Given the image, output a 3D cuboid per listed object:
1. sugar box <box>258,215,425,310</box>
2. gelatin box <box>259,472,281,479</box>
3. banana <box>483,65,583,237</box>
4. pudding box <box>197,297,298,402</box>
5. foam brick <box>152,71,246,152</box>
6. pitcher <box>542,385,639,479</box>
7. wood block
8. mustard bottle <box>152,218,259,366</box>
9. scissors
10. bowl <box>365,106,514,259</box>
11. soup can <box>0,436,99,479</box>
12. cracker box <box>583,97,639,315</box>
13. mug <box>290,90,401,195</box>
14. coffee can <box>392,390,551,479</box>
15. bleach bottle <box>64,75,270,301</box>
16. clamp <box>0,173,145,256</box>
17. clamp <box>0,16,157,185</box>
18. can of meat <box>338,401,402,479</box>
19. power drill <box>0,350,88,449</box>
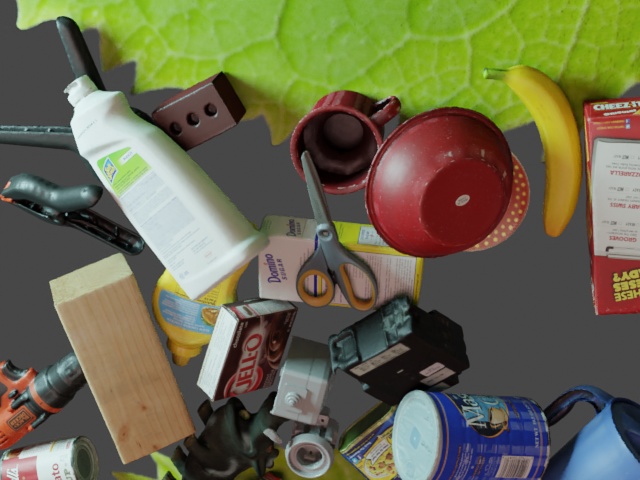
[{"bbox_3d":[0.023,0.026,1.150,0.176,0.048,0.093,8,129,8],"label":"sugar box"},{"bbox_3d":[-0.070,0.340,1.297,0.030,0.073,0.089,15,128,52],"label":"gelatin box"},{"bbox_3d":[0.228,-0.099,1.073,0.070,0.037,0.198,-22,110,11],"label":"banana"},{"bbox_3d":[-0.081,0.119,1.190,0.039,0.089,0.114,35,120,36],"label":"pudding box"},{"bbox_3d":[-0.126,-0.132,1.108,0.078,0.051,0.053,-25,107,18],"label":"foam brick"},{"bbox_3d":[0.285,0.289,1.197,0.144,0.149,0.243,31,119,-23],"label":"pitcher"},{"bbox_3d":[-0.222,0.132,1.204,0.090,0.091,0.206,-23,110,-12],"label":"wood block"},{"bbox_3d":[-0.136,0.059,1.189,0.096,0.058,0.192,16,115,-3],"label":"mustard bottle"},{"bbox_3d":[-0.007,0.001,1.096,0.096,0.016,0.201,-18,122,24],"label":"scissors"},{"bbox_3d":[0.128,-0.046,1.045,0.162,0.055,0.162,-7,115,-16],"label":"bowl"},{"bbox_3d":[-0.333,0.283,1.314,0.102,0.068,0.068,-13,111,13],"label":"soup can"},{"bbox_3d":[0.351,-0.037,1.065,0.164,0.072,0.214,-4,114,11],"label":"cracker box"},{"bbox_3d":[0.031,-0.109,1.076,0.117,0.081,0.093,-35,104,21],"label":"mug"},{"bbox_3d":[0.163,0.219,1.162,0.140,0.103,0.103,7,117,-22],"label":"coffee can"},{"bbox_3d":[-0.166,-0.064,1.085,0.103,0.068,0.251,-36,93,28],"label":"bleach bottle"},{"bbox_3d":[-0.276,-0.040,1.144,0.172,0.039,0.120,18,151,17],"label":"clamp"},{"bbox_3d":[-0.245,-0.112,1.143,0.210,0.036,0.165,43,112,-11],"label":"clamp"},{"bbox_3d":[0.083,0.238,1.235,0.084,0.057,0.102,44,112,-9],"label":"can of meat"},{"bbox_3d":[-0.380,0.143,1.265,0.185,0.057,0.187,-39,102,18],"label":"power drill"}]
